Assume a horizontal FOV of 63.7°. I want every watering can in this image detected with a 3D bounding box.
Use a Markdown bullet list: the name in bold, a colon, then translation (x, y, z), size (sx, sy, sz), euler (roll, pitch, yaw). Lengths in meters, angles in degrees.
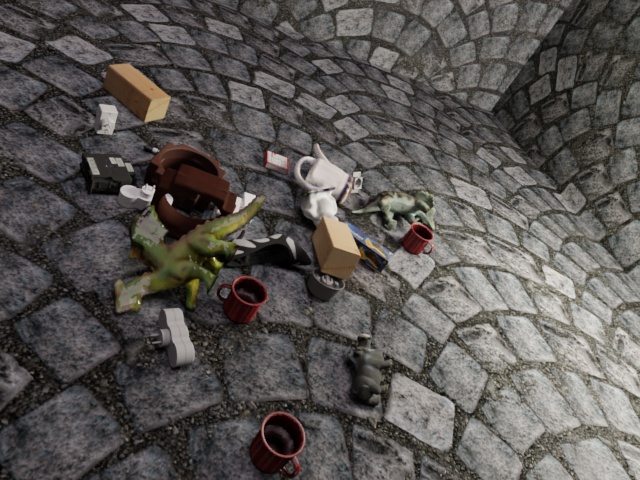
- **watering can**: translation (0.024, -0.247, 1.895), size (0.224, 0.102, 0.355), euler (29, 34, -4)

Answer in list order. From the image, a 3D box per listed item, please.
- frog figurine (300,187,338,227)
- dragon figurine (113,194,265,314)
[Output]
- **frog figurine**: translation (0.005, -0.086, 1.708), size (0.122, 0.160, 0.138), euler (-14, -2, 33)
- **dragon figurine**: translation (-0.325, 0.005, 1.199), size (0.242, 0.417, 0.120), euler (32, -23, -8)
